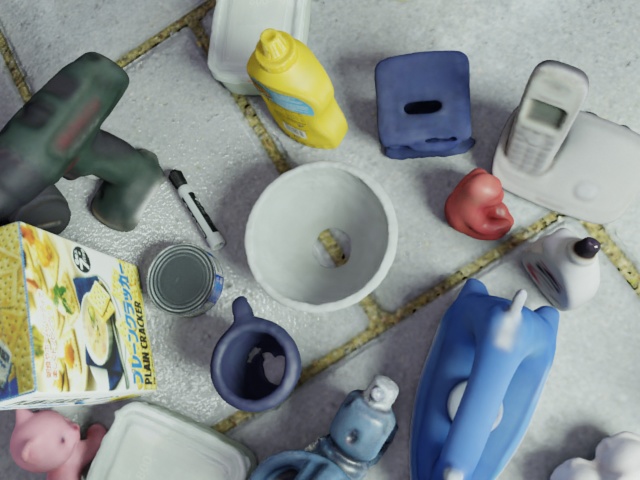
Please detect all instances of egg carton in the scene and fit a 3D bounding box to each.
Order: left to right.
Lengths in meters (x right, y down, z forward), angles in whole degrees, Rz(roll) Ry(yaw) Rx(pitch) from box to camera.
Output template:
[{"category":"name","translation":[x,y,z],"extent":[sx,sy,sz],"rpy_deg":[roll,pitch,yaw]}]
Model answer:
[{"category":"egg carton","translation":[0.285,0.260,0.517],"extent":[0.107,0.069,0.150],"rpy_deg":[-33,72,2]}]

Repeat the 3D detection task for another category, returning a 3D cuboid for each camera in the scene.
[{"category":"camera","translation":[-0.391,-0.055,0.717],"extent":[0.143,0.101,0.136],"rpy_deg":[-44,72,-1]}]

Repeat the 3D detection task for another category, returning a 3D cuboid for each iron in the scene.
[{"category":"iron","translation":[0.142,0.163,0.532],"extent":[0.118,0.141,0.258],"rpy_deg":[20,81,16]}]

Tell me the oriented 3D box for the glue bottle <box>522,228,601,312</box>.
[{"category":"glue bottle","translation":[0.231,0.021,0.533],"extent":[0.037,0.173,0.078],"rpy_deg":[-37,72,1]}]

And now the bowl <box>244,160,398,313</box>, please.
[{"category":"bowl","translation":[0.006,0.002,0.635],"extent":[0.167,0.075,0.167],"rpy_deg":[-3,76,11]}]

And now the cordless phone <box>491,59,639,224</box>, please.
[{"category":"cordless phone","translation":[0.249,-0.095,0.552],"extent":[0.147,0.185,0.094],"rpy_deg":[22,82,16]}]

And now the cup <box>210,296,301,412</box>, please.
[{"category":"cup","translation":[-0.062,0.121,0.609],"extent":[0.091,0.095,0.117],"rpy_deg":[-20,73,6]}]

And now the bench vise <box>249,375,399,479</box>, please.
[{"category":"bench vise","translation":[-0.009,0.212,0.509],"extent":[0.121,0.220,0.207],"rpy_deg":[13,79,15]}]

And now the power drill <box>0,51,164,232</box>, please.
[{"category":"power drill","translation":[-0.270,-0.082,0.642],"extent":[0.075,0.209,0.230],"rpy_deg":[25,82,17]}]

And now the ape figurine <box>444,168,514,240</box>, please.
[{"category":"ape figurine","translation":[0.170,-0.042,0.604],"extent":[0.076,0.092,0.078],"rpy_deg":[-1,76,12]}]

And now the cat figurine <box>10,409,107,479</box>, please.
[{"category":"cat figurine","translation":[-0.289,0.238,0.614],"extent":[0.067,0.118,0.128],"rpy_deg":[-8,75,10]}]

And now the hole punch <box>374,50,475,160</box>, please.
[{"category":"hole punch","translation":[0.118,-0.149,0.641],"extent":[0.108,0.091,0.101],"rpy_deg":[-4,75,11]}]
